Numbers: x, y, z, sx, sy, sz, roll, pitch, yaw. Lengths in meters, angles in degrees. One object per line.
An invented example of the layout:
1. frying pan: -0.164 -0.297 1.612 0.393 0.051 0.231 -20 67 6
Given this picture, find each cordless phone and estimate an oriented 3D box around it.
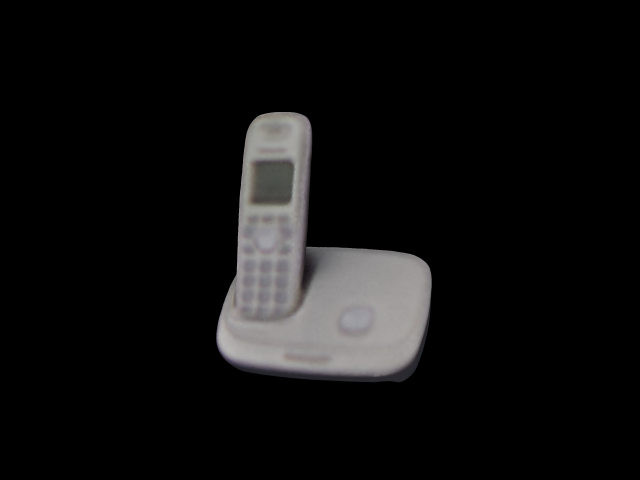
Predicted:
1. cordless phone: 0.004 0.001 0.400 0.147 0.185 0.094 1 5 16
